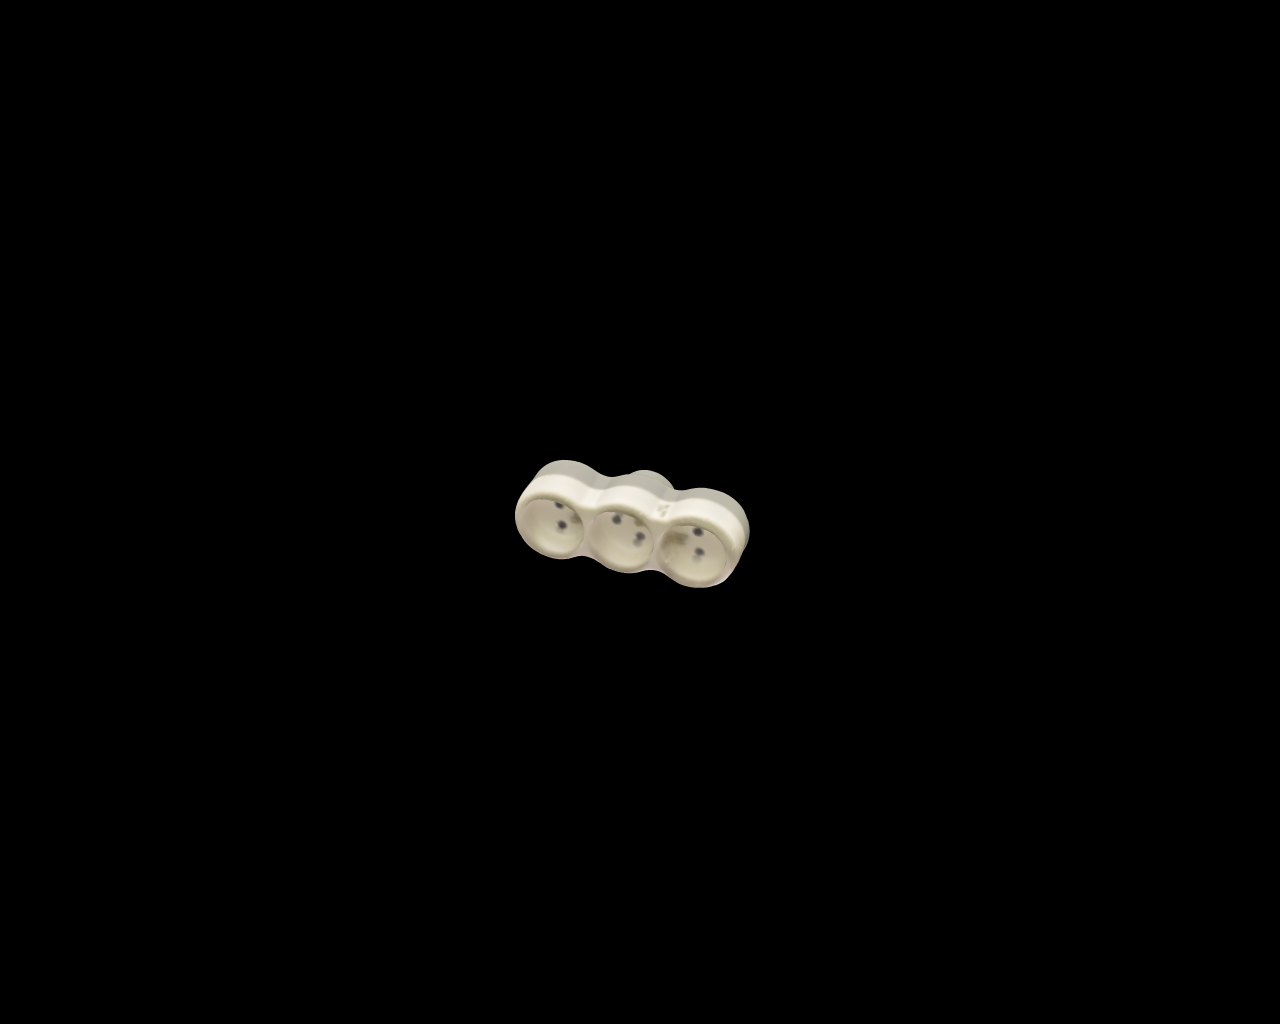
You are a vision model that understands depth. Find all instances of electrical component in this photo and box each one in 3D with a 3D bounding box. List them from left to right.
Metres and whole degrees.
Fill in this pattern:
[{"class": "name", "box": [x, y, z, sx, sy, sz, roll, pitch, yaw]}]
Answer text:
[{"class": "electrical component", "box": [0.001, -0.003, 0.650, 0.138, 0.052, 0.074, 11, 36, 16]}]
